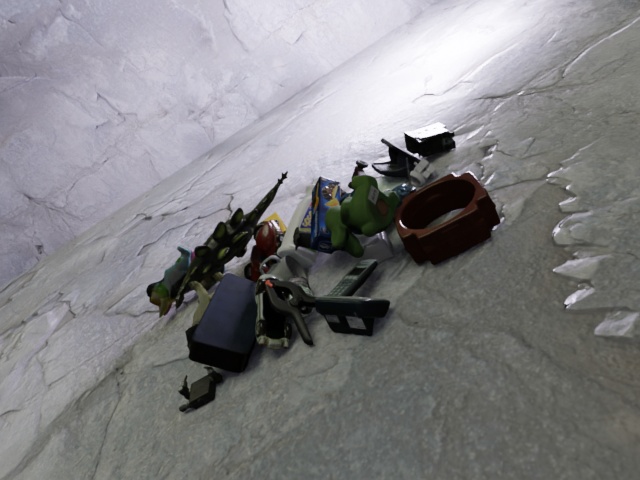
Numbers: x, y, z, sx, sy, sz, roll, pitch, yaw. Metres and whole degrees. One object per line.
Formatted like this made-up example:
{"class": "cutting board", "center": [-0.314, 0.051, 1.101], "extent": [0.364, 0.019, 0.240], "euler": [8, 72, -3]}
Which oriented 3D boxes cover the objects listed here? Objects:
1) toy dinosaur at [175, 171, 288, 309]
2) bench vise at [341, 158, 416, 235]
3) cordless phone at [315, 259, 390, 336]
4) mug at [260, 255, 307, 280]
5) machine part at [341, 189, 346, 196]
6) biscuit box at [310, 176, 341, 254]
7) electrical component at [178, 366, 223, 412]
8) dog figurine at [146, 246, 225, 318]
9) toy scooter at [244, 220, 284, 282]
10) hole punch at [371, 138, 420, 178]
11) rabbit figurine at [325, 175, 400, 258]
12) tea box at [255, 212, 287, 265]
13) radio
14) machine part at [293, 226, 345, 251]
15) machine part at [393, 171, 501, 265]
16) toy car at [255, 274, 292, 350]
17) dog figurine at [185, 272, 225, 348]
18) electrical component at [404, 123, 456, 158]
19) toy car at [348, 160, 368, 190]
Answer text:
{"class": "toy dinosaur", "center": [-0.245, -0.003, 1.479], "extent": [0.471, 0.105, 0.198], "euler": [-53, 3, -15]}
{"class": "bench vise", "center": [0.126, -0.094, 1.364], "extent": [0.223, 0.128, 0.241], "euler": [-45, 32, -26]}
{"class": "cordless phone", "center": [0.091, 0.102, 1.104], "extent": [0.147, 0.088, 0.184], "euler": [-4, 34, 46]}
{"class": "mug", "center": [-0.106, 0.094, 1.326], "extent": [0.107, 0.109, 0.081], "euler": [-40, 28, 17]}
{"class": "machine part", "center": [0.008, -0.080, 1.547], "extent": [0.179, 0.056, 0.179], "euler": [-28, 26, 15]}
{"class": "biscuit box", "center": [0.014, -0.063, 1.327], "extent": [0.062, 0.059, 0.203], "euler": [122, 156, -45]}
{"class": "electrical component", "center": [-0.264, 0.321, 1.172], "extent": [0.102, 0.045, 0.078], "euler": [-28, 25, 13]}
{"class": "dog figurine", "center": [-0.404, 0.136, 1.596], "extent": [0.108, 0.191, 0.219], "euler": [176, 118, -84]}
{"class": "toy scooter", "center": [-0.132, 0.045, 1.425], "extent": [0.135, 0.075, 0.183], "euler": [30, 106, 43]}
{"class": "hole punch", "center": [0.212, -0.215, 1.500], "extent": [0.092, 0.116, 0.142], "euler": [-64, 17, 12]}
{"class": "rabbit figurine", "center": [0.079, -0.042, 1.201], "extent": [0.170, 0.121, 0.159], "euler": [-17, 57, 48]}
{"class": "tea box", "center": [-0.137, -0.007, 1.573], "extent": [0.098, 0.068, 0.170], "euler": [-35, 25, -1]}
{"class": "radio", "center": [-0.198, 0.186, 1.230], "extent": [0.230, 0.131, 0.073], "euler": [-72, 0, -51]}
{"class": "machine part", "center": [-0.003, -0.004, 1.339], "extent": [0.039, 0.139, 0.084], "euler": [-52, 46, 50]}
{"class": "machine part", "center": [0.267, -0.047, 1.153], "extent": [0.201, 0.087, 0.202], "euler": [-28, 27, 12]}
{"class": "toy car", "center": [-0.107, 0.159, 1.200], "extent": [0.202, 0.073, 0.056], "euler": [-98, 25, -44]}
{"class": "dog figurine", "center": [-0.249, 0.193, 1.349], "extent": [0.172, 0.121, 0.191], "euler": [-21, 48, 7]}
{"class": "electrical component", "center": [0.305, -0.285, 1.524], "extent": [0.115, 0.058, 0.134], "euler": [-16, 26, -7]}
{"class": "toy car", "center": [0.119, -0.160, 1.530], "extent": [0.053, 0.089, 0.202], "euler": [12, 25, -7]}
